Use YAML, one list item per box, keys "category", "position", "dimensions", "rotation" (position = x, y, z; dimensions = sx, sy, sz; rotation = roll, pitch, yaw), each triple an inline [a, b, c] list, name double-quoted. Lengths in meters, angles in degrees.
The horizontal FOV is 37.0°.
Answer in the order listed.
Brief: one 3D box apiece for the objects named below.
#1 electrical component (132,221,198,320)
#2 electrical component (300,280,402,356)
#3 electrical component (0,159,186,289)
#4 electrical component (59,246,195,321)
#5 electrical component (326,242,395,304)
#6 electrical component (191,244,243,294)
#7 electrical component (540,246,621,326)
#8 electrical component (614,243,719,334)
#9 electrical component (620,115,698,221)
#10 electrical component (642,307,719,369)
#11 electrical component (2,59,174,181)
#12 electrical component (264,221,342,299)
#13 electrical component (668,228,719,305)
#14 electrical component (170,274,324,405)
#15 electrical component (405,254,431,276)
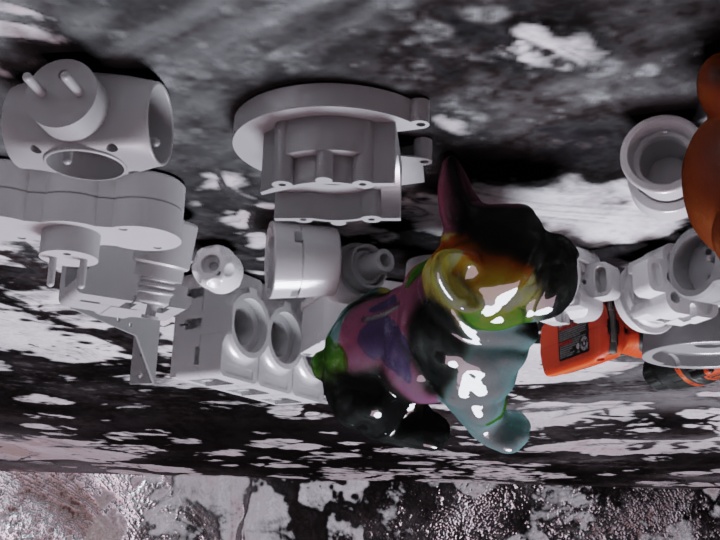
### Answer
- category: "electrical component"
  position: [-0.139, -0.004, 0.751]
  dimensions: [0.040, 0.078, 0.040]
  rotation: [11, 175, 1]
- category: "electrical component"
  position: [0.011, 0.044, 0.926]
  dimensions: [0.113, 0.057, 0.078]
  rotation: [8, 163, -20]
- category: "electrical component"
  position: [-0.183, -0.024, 0.683]
  dimensions: [0.138, 0.073, 0.052]
  rotation: [4, 164, -7]
- category: "electrical component"
  position: [-0.181, 0.006, 0.829]
  dimensions: [0.089, 0.050, 0.056]
  rotation: [11, 161, -28]
- category: "electrical component"
  position: [0.000, 0.000, 0.800]
  dimensions: [0.043, 0.043, 0.062]
  rotation: [13, 159, -35]
- category: "electrical component"
  position: [-0.107, 0.002, 0.837]
  dimensions: [0.035, 0.035, 0.061]
  rotation: [-1, 166, 10]
- category: "electrical component"
  position: [0.144, 0.009, 0.792]
  dimensions: [0.078, 0.058, 0.057]
  rotation: [-10, 163, 35]
- category: "electrical component"
  position: [0.228, 0.016, 0.806]
  dimensions: [0.078, 0.058, 0.057]
  rotation: [9, 159, -24]
- category: "electrical component"
  position: [0.169, -0.054, 0.591]
  dimensions: [0.045, 0.045, 0.055]
  rotation: [-4, 163, 19]
- category: "electrical component"
  position: [0.285, 0.041, 0.878]
  dimensions: [0.108, 0.060, 0.108]
  rotation: [2, 164, 0]
- category: "electrical component"
  position: [-0.142, -0.079, 0.540]
  dimensions: [0.077, 0.044, 0.079]
  rotation: [0, 163, 8]
- category: "electrical component"
  position: [-0.041, -0.007, 0.764]
  dimensions: [0.047, 0.055, 0.055]
  rotation: [2, 164, -13]
- category: "electrical component"
  position: [0.282, -0.010, 0.717]
  dimensions: [0.074, 0.052, 0.138]
  rotation: [10, 162, -27]
- category: "electrical component"
  position: [-0.089, 0.062, 0.939]
  dimensions: [0.062, 0.089, 0.150]
  rotation: [-8, 161, 31]
- category: "electrical component"
  position: [0.061, 0.017, 0.843]
  dimensions: [0.055, 0.047, 0.055]
  rotation: [2, 164, 0]
